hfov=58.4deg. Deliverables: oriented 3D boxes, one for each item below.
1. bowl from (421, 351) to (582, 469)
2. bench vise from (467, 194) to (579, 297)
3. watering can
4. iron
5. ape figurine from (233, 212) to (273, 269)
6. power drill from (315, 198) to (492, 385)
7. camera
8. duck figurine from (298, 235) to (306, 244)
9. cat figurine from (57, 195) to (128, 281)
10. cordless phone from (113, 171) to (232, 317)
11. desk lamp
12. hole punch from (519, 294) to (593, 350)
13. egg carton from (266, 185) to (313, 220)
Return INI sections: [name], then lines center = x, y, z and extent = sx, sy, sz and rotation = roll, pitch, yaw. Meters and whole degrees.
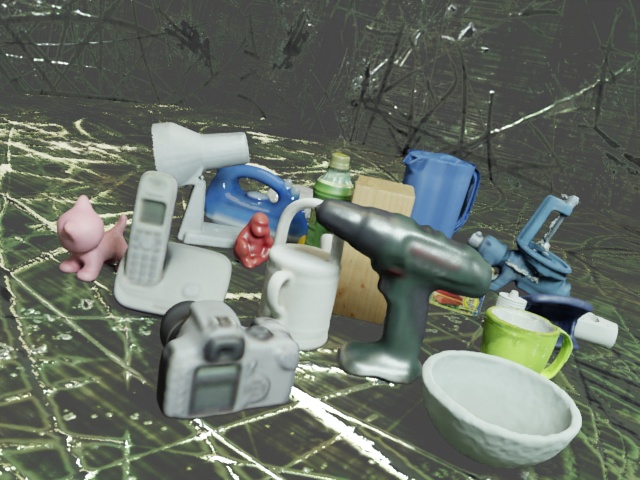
[bowl]
center = 0.182, 0.189, 0.612
extent = 0.167, 0.075, 0.167
rotation = 11, 16, -3
[bench vise]
center = 0.405, 0.007, 1.117
extent = 0.207, 0.220, 0.121
rotation = 10, 16, -5
[watering can]
center = -0.021, 0.036, 0.767
extent = 0.101, 0.194, 0.173
rotation = 12, 16, -1
[iron]
center = -0.123, -0.086, 1.198
extent = 0.257, 0.141, 0.119
rotation = 16, 17, 13
[ape figurine]
center = -0.114, -0.004, 1.016
extent = 0.078, 0.092, 0.076
rotation = 4, 18, -24
[power drill]
center = 0.089, 0.067, 0.717
extent = 0.229, 0.208, 0.075
rotation = 10, 16, -5
[camera]
center = -0.110, 0.111, 0.623
extent = 0.144, 0.101, 0.136
rotation = 2, 19, -31
[duck figurine]
center = 0.010, 0.004, 1.088
extent = 0.104, 0.086, 0.078
rotation = 16, 17, 14
[cat figurine]
center = -0.329, -0.006, 0.830
extent = 0.067, 0.118, 0.128
rotation = 20, 18, 26
[cordless phone]
center = -0.187, 0.009, 0.758
extent = 0.147, 0.185, 0.094
rotation = 10, 16, -5
[desk lamp]
center = -0.217, -0.103, 1.061
extent = 0.203, 0.213, 0.117
rotation = 8, 17, -14
[hole punch]
center = 0.375, 0.120, 0.949
extent = 0.109, 0.091, 0.101
rotation = 10, 16, -6
[egg carton]
center = -0.059, -0.091, 1.385
extent = 0.107, 0.069, 0.151
rotation = 24, 20, 36
